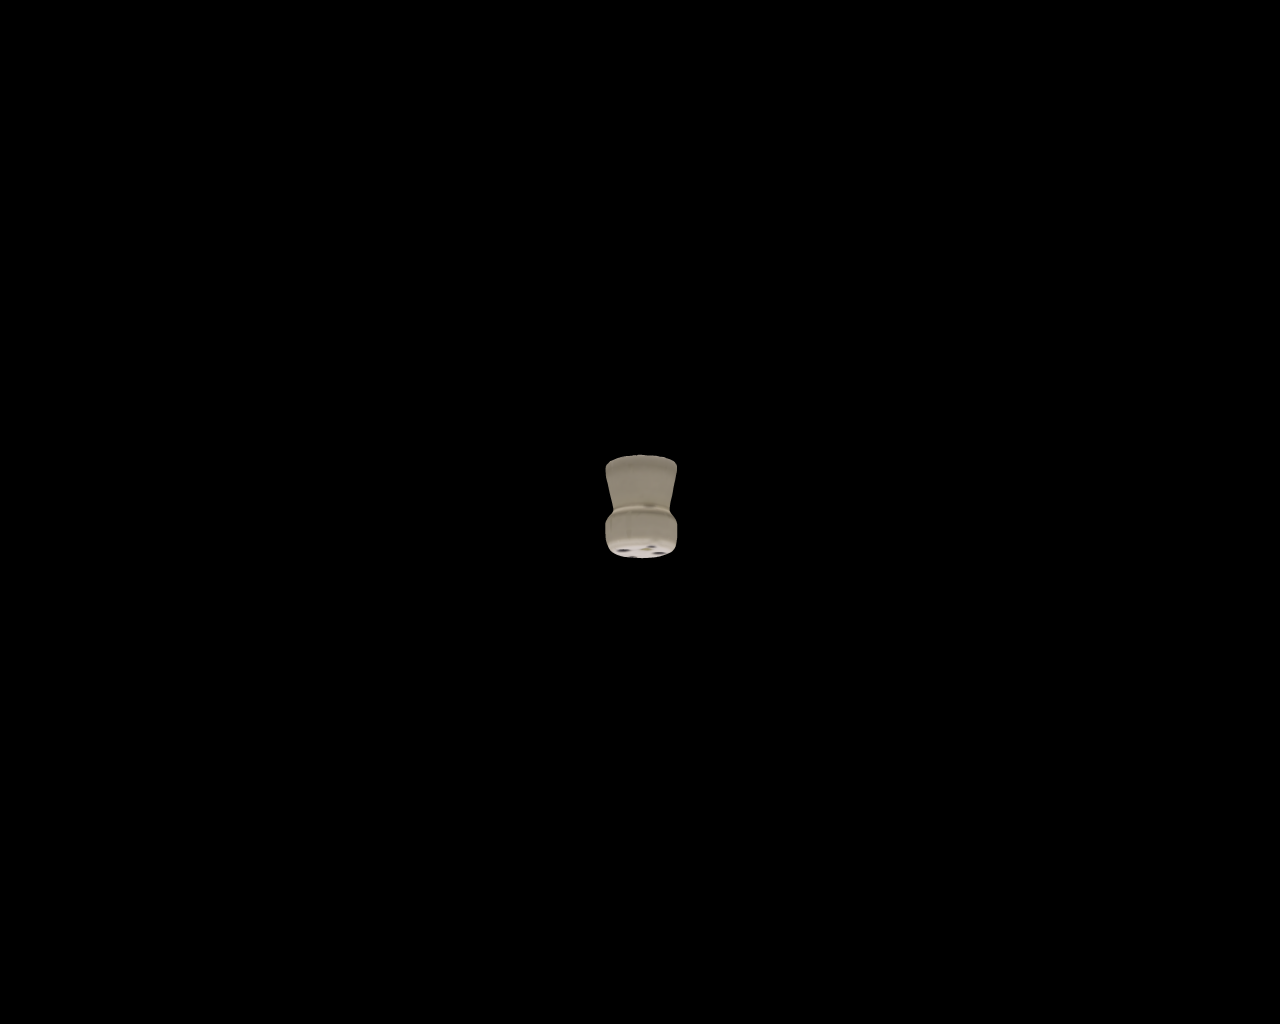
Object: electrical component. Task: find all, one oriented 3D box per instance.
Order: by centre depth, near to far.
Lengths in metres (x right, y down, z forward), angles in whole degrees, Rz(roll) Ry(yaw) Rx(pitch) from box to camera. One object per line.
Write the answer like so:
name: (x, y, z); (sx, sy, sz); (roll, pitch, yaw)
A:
electrical component: (0.001, -0.003, 0.650); (0.045, 0.055, 0.045); (0, -14, 0)
